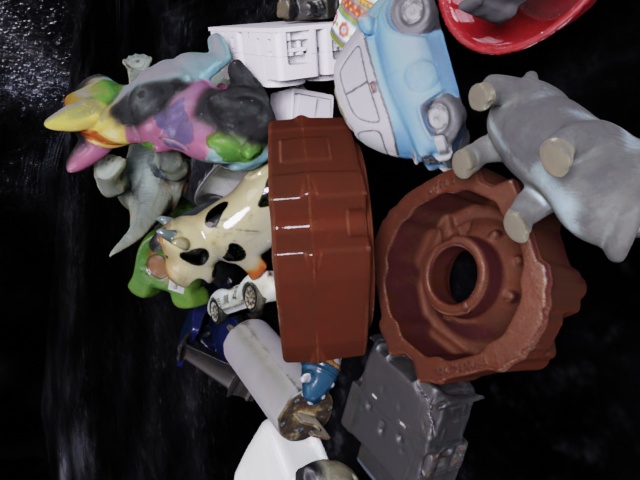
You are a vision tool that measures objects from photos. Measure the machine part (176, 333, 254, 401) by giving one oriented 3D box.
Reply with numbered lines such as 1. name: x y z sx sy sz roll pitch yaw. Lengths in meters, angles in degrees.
1. machine part: -0.147 0.188 0.793 0.139 0.084 0.039 30 44 -2

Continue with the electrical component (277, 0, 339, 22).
1. electrical component: -0.013 -0.276 0.618 0.078 0.045 0.102 12 28 36

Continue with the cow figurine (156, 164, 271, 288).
1. cow figurine: -0.110 -0.016 0.652 0.127 0.195 0.086 46 4 -25

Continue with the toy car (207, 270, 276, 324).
1. toy car: -0.092 0.078 0.744 0.073 0.056 0.202 -3 -13 -35

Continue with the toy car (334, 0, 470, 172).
1. toy car: 0.066 -0.131 0.464 0.103 0.161 0.109 -14 -7 17

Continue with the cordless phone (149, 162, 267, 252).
1. cordless phone: -0.143 -0.054 0.721 0.184 0.088 0.146 -37 2 -37

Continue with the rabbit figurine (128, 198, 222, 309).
1. rabbit figurine: -0.208 0.009 0.843 0.121 0.159 0.170 5 13 16

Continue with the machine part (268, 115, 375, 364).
1. machine part: -0.001 -0.002 0.519 0.087 0.201 0.201 -3 39 -3

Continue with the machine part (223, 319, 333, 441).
1. machine part: -0.058 0.173 0.690 0.079 0.079 0.243 0 21 -35

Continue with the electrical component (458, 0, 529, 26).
1. electrical component: 0.123 -0.215 0.354 0.048 0.119 0.075 1 -14 -34

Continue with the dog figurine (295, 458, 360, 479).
1. dog figurine: 0.067 0.277 0.466 0.172 0.121 0.191 20 24 -19

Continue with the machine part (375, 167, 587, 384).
1. machine part: 0.118 0.030 0.436 0.056 0.179 0.179 10 -6 -38

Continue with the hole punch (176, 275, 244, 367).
1. hole punch: -0.187 0.138 0.875 0.092 0.116 0.142 1 -45 -29

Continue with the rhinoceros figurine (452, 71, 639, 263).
1. rhinoceros figurine: 0.168 -0.041 0.335 0.112 0.073 0.190 -11 41 -22

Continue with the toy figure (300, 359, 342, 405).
1. toy figure: -0.006 0.108 0.614 0.058 0.154 0.064 -27 -36 26

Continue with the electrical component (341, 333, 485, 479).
1. electrical component: 0.079 0.170 0.504 0.058 0.134 0.115 2 19 -32

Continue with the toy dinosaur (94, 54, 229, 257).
1. toy dinosaur: -0.225 -0.115 0.764 0.131 0.405 0.192 8 -30 6

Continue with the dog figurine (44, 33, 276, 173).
1. dog figurine: -0.180 -0.128 0.603 0.219 0.192 0.108 -28 -25 -19
